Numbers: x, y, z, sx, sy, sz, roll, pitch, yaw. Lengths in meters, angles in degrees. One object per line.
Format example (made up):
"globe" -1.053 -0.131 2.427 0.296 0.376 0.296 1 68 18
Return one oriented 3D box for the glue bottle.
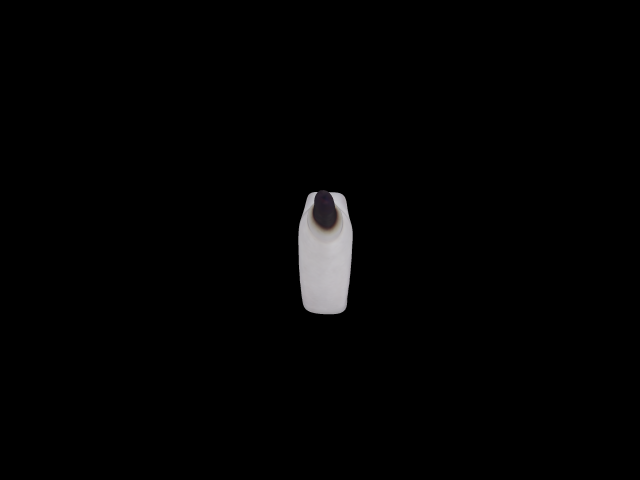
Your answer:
"glue bottle" 0.004 0.001 0.400 0.037 0.173 0.078 0 73 0
